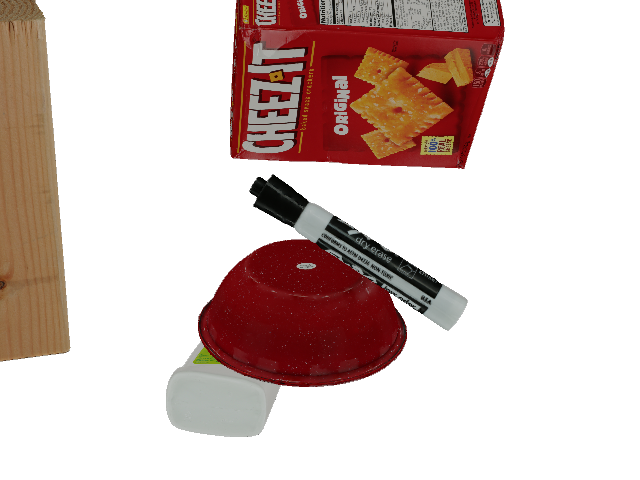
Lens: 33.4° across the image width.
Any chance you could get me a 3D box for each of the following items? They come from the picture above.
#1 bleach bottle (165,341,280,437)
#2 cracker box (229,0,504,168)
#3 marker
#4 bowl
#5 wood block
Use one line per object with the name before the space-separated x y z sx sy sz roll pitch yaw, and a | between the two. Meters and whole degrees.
bleach bottle | -0.083 0.116 1.127 0.102 0.068 0.250 7 20 4
cracker box | 0.033 -0.137 0.903 0.213 0.072 0.164 2 -35 -6
marker | 0.018 0.005 0.530 0.121 0.020 0.020 33 0 1
bowl | -0.012 0.043 0.811 0.162 0.055 0.162 3 27 -1
wood block | -0.208 -0.037 0.643 0.090 0.206 0.090 -6 24 -18
